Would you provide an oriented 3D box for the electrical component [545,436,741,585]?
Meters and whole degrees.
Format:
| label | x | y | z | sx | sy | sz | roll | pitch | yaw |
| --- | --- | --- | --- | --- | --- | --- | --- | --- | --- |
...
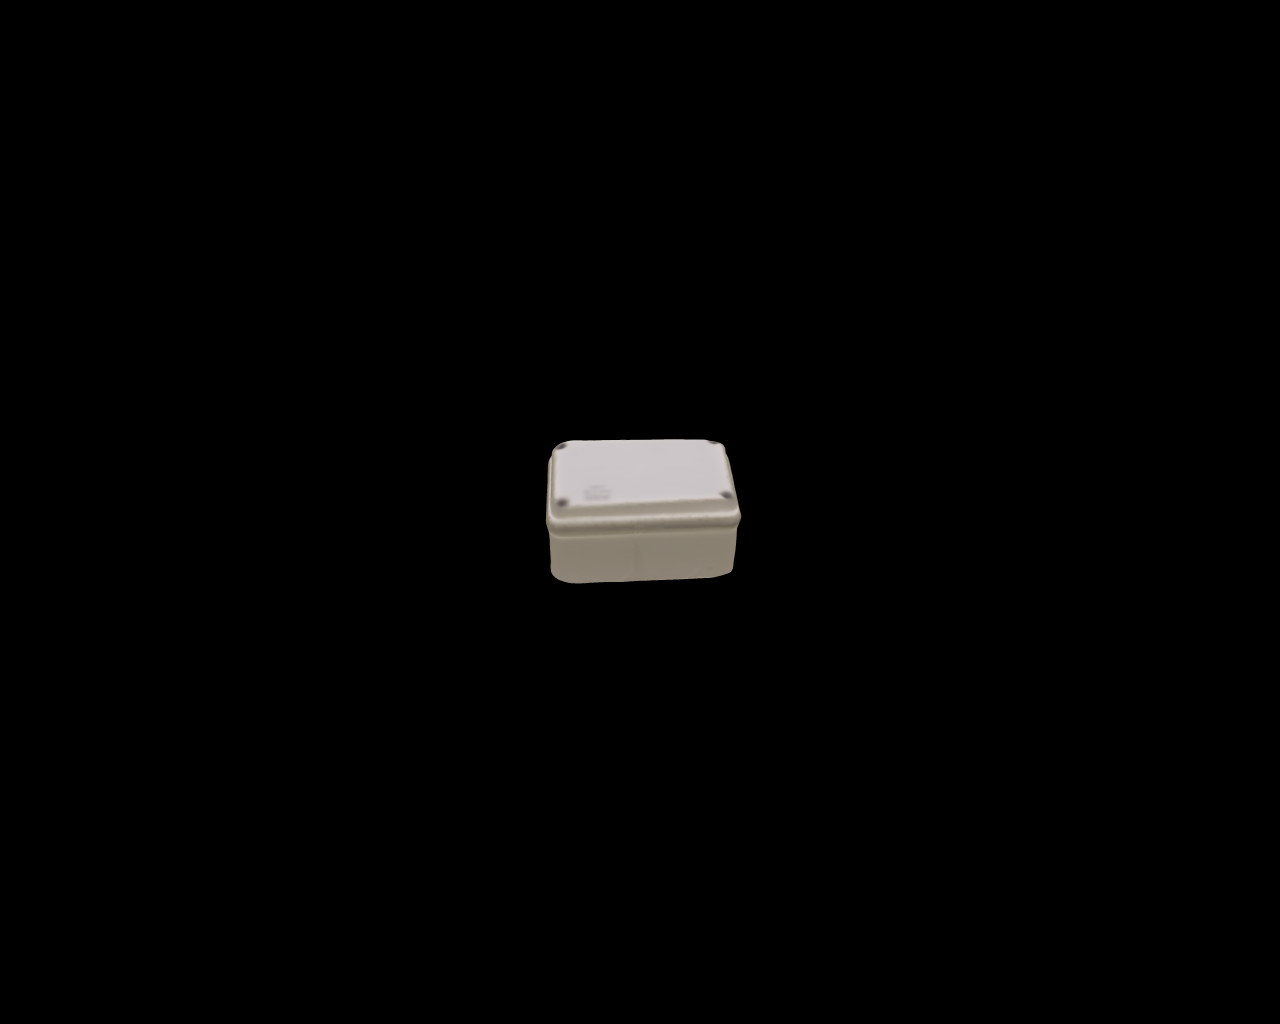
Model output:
| label | x | y | z | sx | sy | sz | roll | pitch | yaw |
| --- | --- | --- | --- | --- | --- | --- | --- | --- | --- |
| electrical component | 0.001 | -0.003 | 0.650 | 0.113 | 0.057 | 0.078 | -2 | 36 | -2 |
